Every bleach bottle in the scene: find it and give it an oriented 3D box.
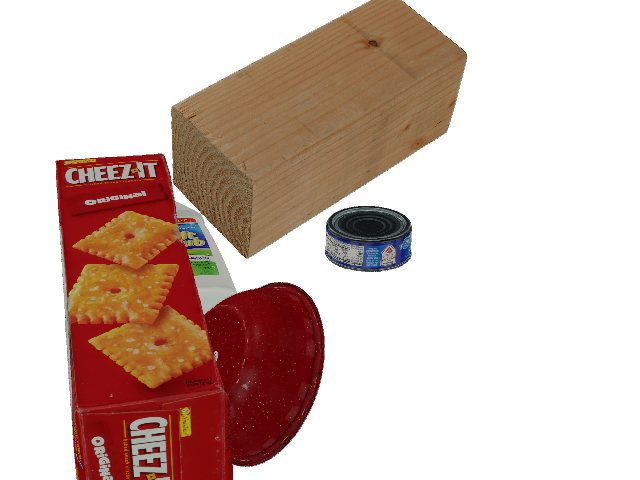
[{"bbox_3d":[-0.157,0.019,1.111,0.102,0.068,0.251,-5,27,-17],"label":"bleach bottle"}]

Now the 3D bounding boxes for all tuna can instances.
[{"bbox_3d":[0.047,-0.003,1.050,0.086,0.034,0.086,0,25,0],"label":"tuna can"}]

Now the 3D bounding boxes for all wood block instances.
[{"bbox_3d":[0.000,-0.089,0.788,0.205,0.091,0.090,-33,-27,-27],"label":"wood block"}]

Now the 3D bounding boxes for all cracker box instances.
[{"bbox_3d":[-0.096,0.075,0.570,0.072,0.164,0.214,-6,34,-12],"label":"cracker box"}]

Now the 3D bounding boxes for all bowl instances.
[{"bbox_3d":[-0.070,0.105,0.896,0.055,0.162,0.162,23,-14,-37],"label":"bowl"}]
